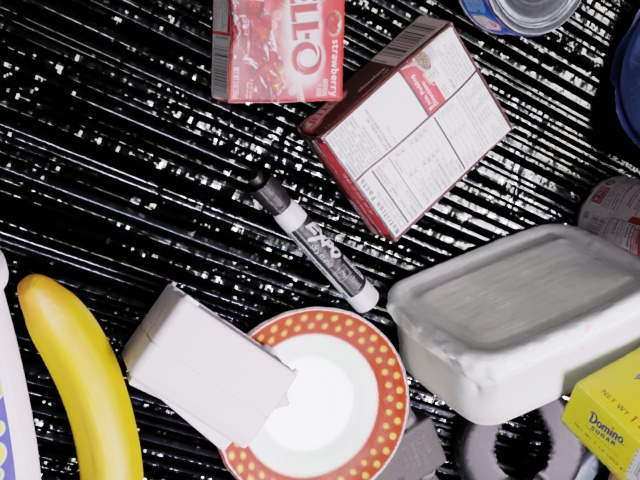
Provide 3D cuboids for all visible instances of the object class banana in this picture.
[{"bbox_3d":[-0.129,0.108,0.600,0.037,0.069,0.198,-4,102,12],"label":"banana"}]

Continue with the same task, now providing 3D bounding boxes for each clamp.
[{"bbox_3d":[0.153,0.181,0.762,0.164,0.036,0.210,3,99,-5],"label":"clamp"}]

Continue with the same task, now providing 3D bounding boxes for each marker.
[{"bbox_3d":[-0.004,0.001,0.660,0.020,0.020,0.121,-47,119,-9],"label":"marker"}]

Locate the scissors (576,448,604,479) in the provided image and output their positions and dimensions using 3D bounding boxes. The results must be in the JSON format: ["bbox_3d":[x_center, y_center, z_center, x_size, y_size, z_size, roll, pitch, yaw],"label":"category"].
[{"bbox_3d":[0.210,0.189,0.827,0.201,0.016,0.096,-34,118,-16],"label":"scissors"}]

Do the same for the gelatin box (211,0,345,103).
[{"bbox_3d":[-0.023,-0.124,0.609,0.073,0.030,0.089,-5,106,-27],"label":"gelatin box"}]

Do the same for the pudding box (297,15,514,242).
[{"bbox_3d":[0.055,-0.069,0.661,0.113,0.039,0.090,-42,120,-9],"label":"pudding box"}]

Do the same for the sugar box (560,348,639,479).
[{"bbox_3d":[0.247,0.096,0.665,0.176,0.093,0.048,-24,142,-28],"label":"sugar box"}]

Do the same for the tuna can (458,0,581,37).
[{"bbox_3d":[0.128,-0.172,0.674,0.086,0.034,0.086,-8,107,-26],"label":"tuna can"}]

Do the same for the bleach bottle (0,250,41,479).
[{"bbox_3d":[-0.190,0.131,0.574,0.102,0.068,0.251,-19,114,-22],"label":"bleach bottle"}]

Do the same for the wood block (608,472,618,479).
[{"bbox_3d":[0.275,0.176,0.778,0.090,0.091,0.206,-16,130,-24],"label":"wood block"}]

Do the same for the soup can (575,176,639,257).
[{"bbox_3d":[0.235,-0.004,0.736,0.068,0.102,0.068,-8,107,-26],"label":"soup can"}]

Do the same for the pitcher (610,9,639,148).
[{"bbox_3d":[0.333,-0.093,0.731,0.242,0.149,0.145,11,136,-38],"label":"pitcher"}]
